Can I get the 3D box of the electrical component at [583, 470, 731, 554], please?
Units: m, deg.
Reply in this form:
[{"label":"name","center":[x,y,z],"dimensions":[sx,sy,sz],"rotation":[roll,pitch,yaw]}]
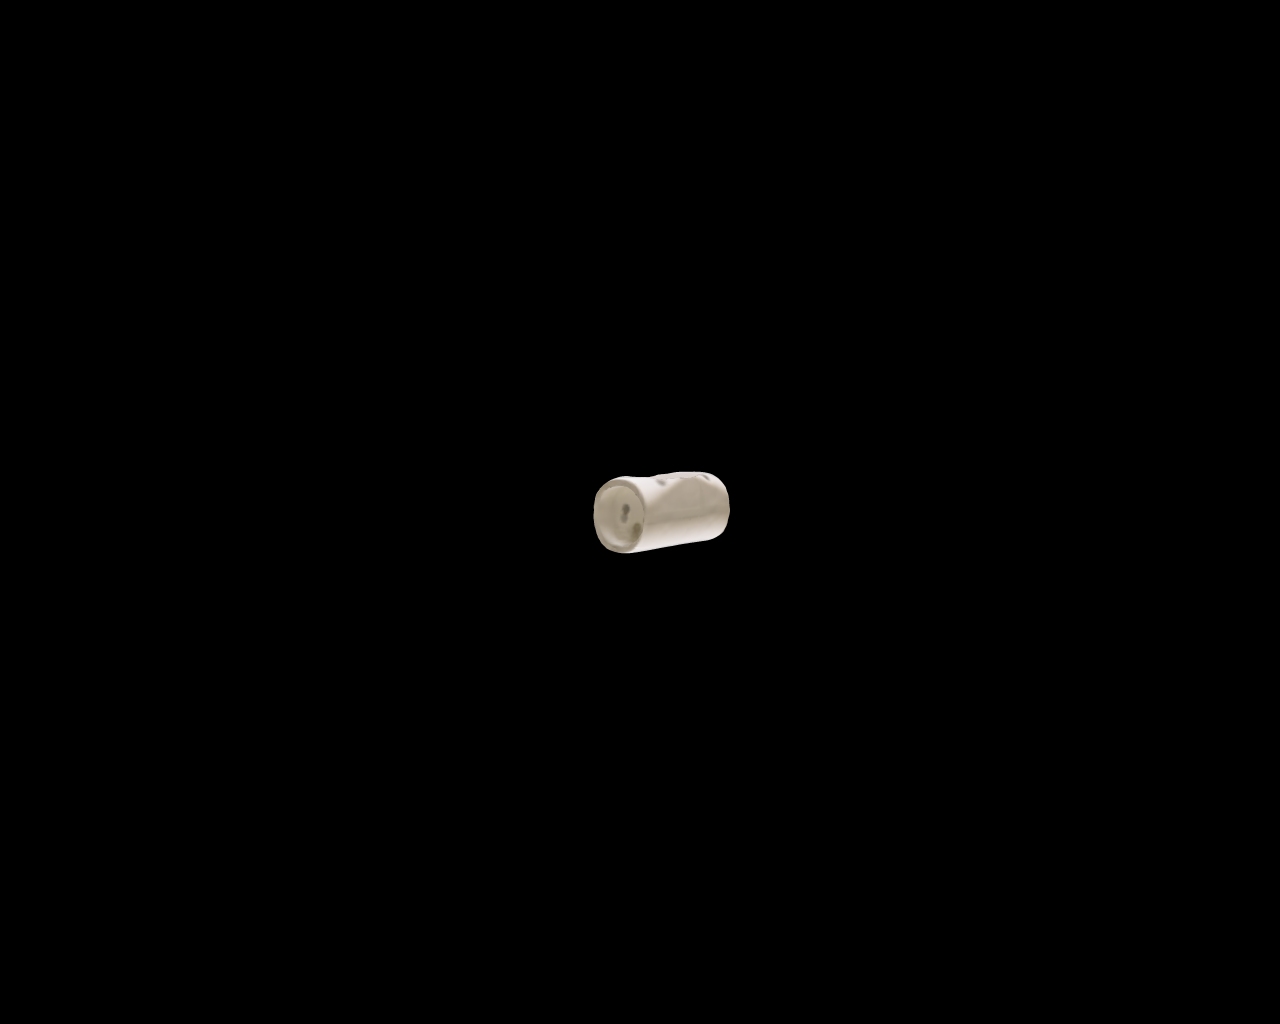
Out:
[{"label":"electrical component","center":[0.001,-0.003,0.650],"dimensions":[0.079,0.044,0.077],"rotation":[6,9,43]}]
